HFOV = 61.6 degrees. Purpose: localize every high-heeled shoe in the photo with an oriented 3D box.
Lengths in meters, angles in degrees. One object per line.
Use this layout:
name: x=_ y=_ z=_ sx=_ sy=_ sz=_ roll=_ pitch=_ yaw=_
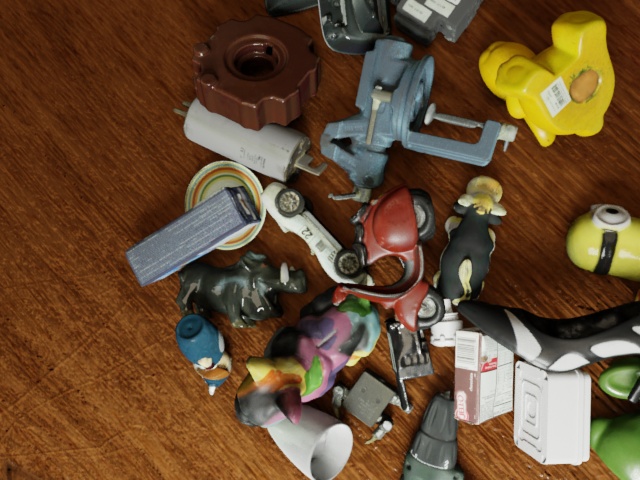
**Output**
high-heeled shoe: x=0.296 y=0.081 z=0.607 sx=0.249 sy=0.086 sz=0.145 roll=25 pitch=98 yaw=10

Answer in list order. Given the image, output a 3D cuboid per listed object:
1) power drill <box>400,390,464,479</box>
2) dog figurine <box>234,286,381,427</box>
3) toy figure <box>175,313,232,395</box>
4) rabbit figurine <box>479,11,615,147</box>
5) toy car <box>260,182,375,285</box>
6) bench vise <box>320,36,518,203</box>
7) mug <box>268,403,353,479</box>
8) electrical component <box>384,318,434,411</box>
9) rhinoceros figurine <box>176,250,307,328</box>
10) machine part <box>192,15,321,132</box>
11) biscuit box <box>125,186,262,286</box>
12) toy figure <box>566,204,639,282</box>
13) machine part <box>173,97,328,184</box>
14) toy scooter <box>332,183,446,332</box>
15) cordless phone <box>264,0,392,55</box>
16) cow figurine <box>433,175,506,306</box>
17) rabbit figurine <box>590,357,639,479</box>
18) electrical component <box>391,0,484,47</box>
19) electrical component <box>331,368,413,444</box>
power drill: x=0.203 y=0.335 z=0.688 sx=0.207 sy=0.086 sz=0.232 roll=22 pitch=95 yaw=8
dog figurine: x=-0.015 y=0.146 z=0.671 sx=0.191 sy=0.219 sz=0.108 roll=-40 pitch=84 yaw=9
toy figure: x=-0.156 y=0.161 z=0.750 sx=0.058 sy=0.154 sz=0.064 roll=2 pitch=51 yaw=12
rabbit figurine: x=0.271 y=-0.198 z=0.660 sx=0.162 sy=0.173 sz=0.122 roll=33 pitch=99 yaw=-34
toy car: x=-0.002 y=-0.002 z=0.744 sx=0.056 sy=0.073 sz=0.202 roll=-44 pitch=80 yaw=5
bench vise: x=0.126 y=-0.140 z=0.699 sx=0.241 sy=0.129 sz=0.223 roll=16 pitch=95 yaw=17
mug: x=-0.015 y=0.271 z=0.736 sx=0.107 sy=0.109 sz=0.081 roll=19 pitch=61 yaw=43
electrical component: x=0.119 y=0.160 z=0.709 sx=0.048 sy=0.075 sz=0.119 roll=-12 pitch=82 yaw=1
rhinoceros figurine: x=-0.112 y=0.071 z=0.773 sx=0.190 sy=0.073 sz=0.112 roll=0 pitch=79 yaw=14
machine part: x=-0.086 y=-0.235 z=0.743 sx=0.179 sy=0.056 sz=0.179 roll=1 pitch=61 yaw=-2
biscuit box: x=-0.186 y=-0.005 z=0.774 sx=0.203 sy=0.059 sz=0.063 roll=-28 pitch=88 yaw=20
toy figure: x=0.396 y=0.018 z=0.653 sx=0.180 sy=0.082 sz=0.089 roll=25 pitch=92 yaw=9
machine part: x=-0.104 y=-0.145 z=0.769 sx=0.243 sy=0.079 sz=0.079 roll=27 pitch=94 yaw=12
toy scooter: x=0.078 y=0.024 z=0.664 sx=0.135 sy=0.075 sz=0.183 roll=-6 pitch=88 yaw=2
cordless phone: x=0.003 y=-0.326 z=0.760 sx=0.184 sy=0.088 sz=0.146 roll=-6 pitch=88 yaw=23
cow figurine: x=0.192 y=-0.002 z=0.688 sx=0.068 sy=0.098 sz=0.167 roll=13 pitch=96 yaw=13
rabbit figurine: x=0.409 y=0.204 z=0.630 sx=0.159 sy=0.121 sz=0.170 roll=41 pitch=109 yaw=30
electrical component: x=0.161 y=-0.336 z=0.725 sx=0.115 sy=0.058 sz=0.134 roll=39 pitch=97 yaw=13
electrical component: x=0.065 y=0.225 z=0.738 sx=0.102 sy=0.045 sz=0.078 roll=40 pitch=98 yaw=10
